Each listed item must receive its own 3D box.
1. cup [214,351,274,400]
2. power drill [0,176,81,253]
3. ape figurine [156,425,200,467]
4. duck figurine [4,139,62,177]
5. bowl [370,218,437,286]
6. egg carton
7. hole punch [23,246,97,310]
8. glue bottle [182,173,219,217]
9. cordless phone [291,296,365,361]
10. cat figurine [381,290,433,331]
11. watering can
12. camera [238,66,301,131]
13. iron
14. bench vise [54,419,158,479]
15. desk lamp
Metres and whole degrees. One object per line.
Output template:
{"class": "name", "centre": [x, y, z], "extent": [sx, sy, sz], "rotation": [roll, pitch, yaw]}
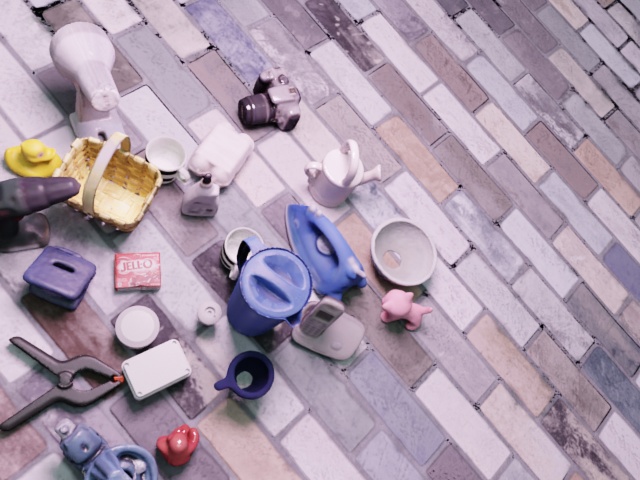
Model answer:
{"class": "cup", "centre": [-0.155, 0.274, 1.120], "extent": [0.118, 0.094, 0.091], "rotation": [-15, 76, -24]}
{"class": "power drill", "centre": [-0.550, -0.050, 1.037], "extent": [0.230, 0.208, 0.075], "rotation": [-11, 74, -23]}
{"class": "ape figurine", "centre": [-0.259, 0.374, 1.047], "extent": [0.078, 0.092, 0.076], "rotation": [10, 67, -16]}
{"class": "duck figurine", "centre": [-0.574, -0.171, 1.142], "extent": [0.105, 0.086, 0.077], "rotation": [7, 68, -17]}
{"class": "bowl", "centre": [0.185, 0.036, 1.343], "extent": [0.168, 0.074, 0.167], "rotation": [7, 68, -17]}
{"class": "egg carton", "centre": [-0.221, -0.193, 1.286], "extent": [0.107, 0.069, 0.150], "rotation": [31, 63, -6]}
{"class": "hole punch", "centre": [-0.489, 0.064, 1.082], "extent": [0.109, 0.091, 0.101], "rotation": [24, 64, -9]}
{"class": "glue bottle", "centre": [-0.240, -0.097, 1.185], "extent": [0.078, 0.173, 0.037], "rotation": [5, 69, -18]}
{"class": "cordless phone", "centre": [0.032, 0.175, 1.174], "extent": [0.148, 0.184, 0.094], "rotation": [23, 64, -10]}
{"class": "cat figurine", "centre": [0.189, 0.149, 1.277], "extent": [0.128, 0.117, 0.067], "rotation": [15, 66, -14]}
{"class": "watering can", "centre": [0.056, -0.159, 1.302], "extent": [0.173, 0.193, 0.101], "rotation": [-16, 76, -24]}
{"class": "camera", "centre": [-0.125, -0.334, 1.356], "extent": [0.137, 0.100, 0.143], "rotation": [-17, 77, -24]}
{"class": "iron", "centre": [0.012, 0.004, 1.255], "extent": [0.119, 0.141, 0.258], "rotation": [-30, 83, -26]}
{"class": "bench vise", "centre": [-0.358, 0.382, 0.936], "extent": [0.207, 0.219, 0.121], "rotation": [27, 64, -8]}
{"class": "desk lamp", "centre": [-0.455, -0.297, 1.161], "extent": [0.118, 0.213, 0.203], "rotation": [-20, 78, -25]}
